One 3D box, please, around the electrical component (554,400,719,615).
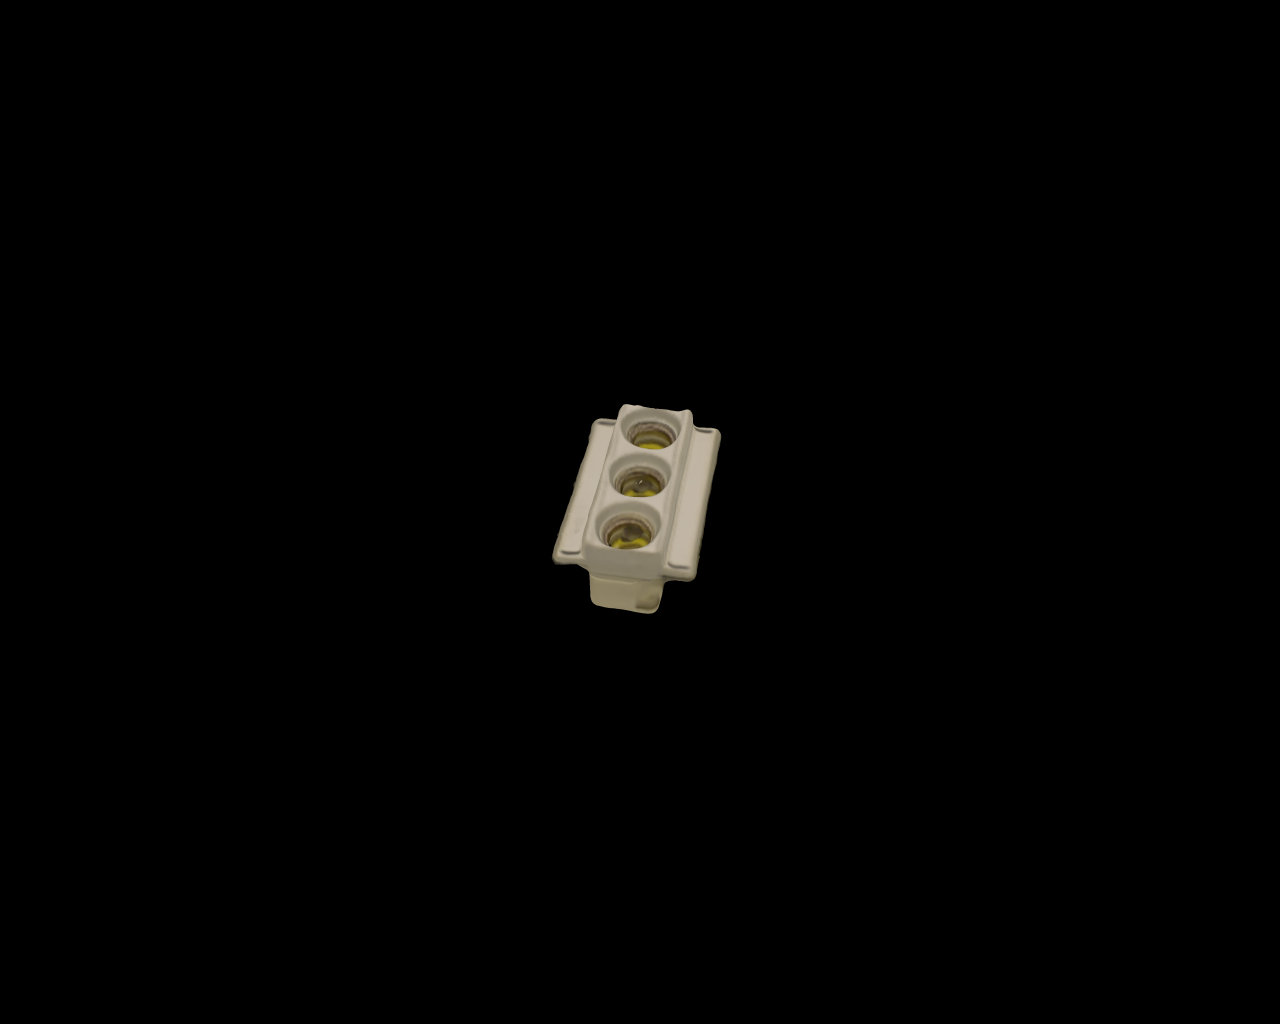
[{"bbox_3d":[0.001,-0.003,0.650,0.079,0.121,0.063,7,-43,7],"label":"electrical component"}]
